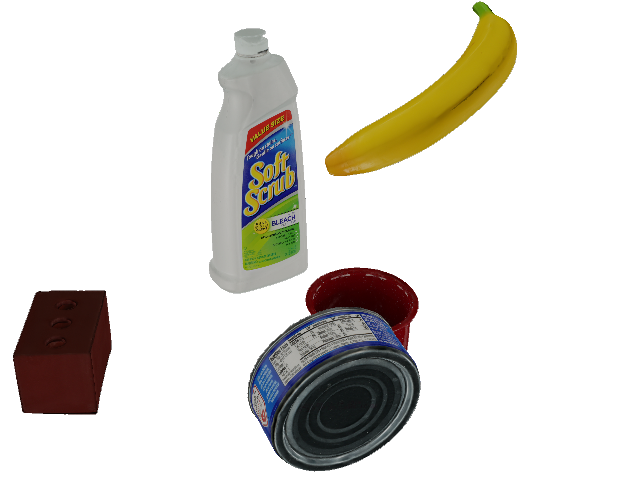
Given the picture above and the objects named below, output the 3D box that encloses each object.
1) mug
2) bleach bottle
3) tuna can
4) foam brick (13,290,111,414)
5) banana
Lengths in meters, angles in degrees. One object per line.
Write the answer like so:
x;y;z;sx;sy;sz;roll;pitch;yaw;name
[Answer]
0.025;0.087;0.890;0.093;0.081;0.117;26;40;31;mug
-0.067;-0.078;1.037;0.102;0.251;0.068;-17;30;-25;bleach bottle
0.008;0.078;0.551;0.086;0.086;0.034;0;34;-29;tuna can
-0.178;0.077;0.746;0.053;0.051;0.078;0;31;-2;foam brick
0.088;-0.107;0.791;0.197;0.037;0.070;-45;33;-21;banana
